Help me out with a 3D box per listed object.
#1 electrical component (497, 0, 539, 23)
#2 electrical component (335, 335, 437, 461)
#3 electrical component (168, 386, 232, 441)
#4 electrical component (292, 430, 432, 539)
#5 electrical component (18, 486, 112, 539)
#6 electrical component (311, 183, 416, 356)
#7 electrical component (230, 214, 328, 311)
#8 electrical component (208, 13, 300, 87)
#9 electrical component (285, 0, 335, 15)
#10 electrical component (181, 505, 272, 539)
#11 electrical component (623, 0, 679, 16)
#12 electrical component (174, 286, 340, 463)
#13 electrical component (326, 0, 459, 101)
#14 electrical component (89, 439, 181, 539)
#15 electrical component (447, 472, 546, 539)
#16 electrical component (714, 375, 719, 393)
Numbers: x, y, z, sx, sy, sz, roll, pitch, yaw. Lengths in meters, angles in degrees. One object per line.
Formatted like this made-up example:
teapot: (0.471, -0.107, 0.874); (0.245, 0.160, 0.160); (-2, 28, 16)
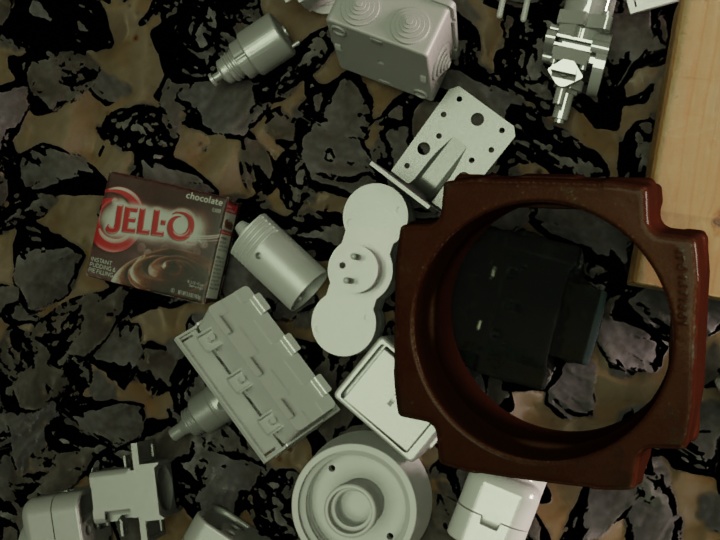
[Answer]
electrical component: (0.125, -0.232, 0.833); (0.077, 0.043, 0.079); (12, 91, 12)
electrical component: (0.037, 0.102, 0.832); (0.096, 0.061, 0.061); (40, 96, 11)
electrical component: (-0.130, 0.119, 0.881); (0.061, 0.035, 0.035); (-35, 81, 11)
electrical component: (-0.001, 0.182, 0.838); (0.108, 0.060, 0.108); (0, 88, 12)
electrical component: (-0.243, 0.232, 0.892); (0.059, 0.054, 0.095); (-11, 86, 12)
electrical component: (0.000, 0.000, 0.837); (0.052, 0.074, 0.138); (17, 92, 12)
electrical component: (-0.069, -0.010, 0.868); (0.081, 0.043, 0.043); (43, 97, 11)
electrical component: (-0.089, -0.176, 0.879); (0.078, 0.040, 0.040); (-31, 82, 10)
electrical component: (-0.030, -0.233, 0.860); (0.066, 0.055, 0.048); (-28, 83, 10)
electrical component: (-0.100, 0.241, 0.861); (0.095, 0.054, 0.059); (31, 95, 12)
electrical component: (0.212, -0.231, 0.803); (0.042, 0.064, 0.081); (-14, 85, 12)
electrical component: (-0.077, 0.078, 0.850); (0.079, 0.063, 0.121); (-32, 79, -32)
electrical component: (0.025, -0.178, 0.826); (0.100, 0.099, 0.048); (23, 79, 12)
electrical component: (-0.187, 0.182, 0.885); (0.064, 0.042, 0.081); (-8, 84, 7)
electrical component: (0.104, 0.170, 0.797); (0.054, 0.095, 0.059); (21, 93, 12)
electrical component: (0.335, 0.084, 0.771); (0.138, 0.052, 0.073); (-26, 83, 10)
